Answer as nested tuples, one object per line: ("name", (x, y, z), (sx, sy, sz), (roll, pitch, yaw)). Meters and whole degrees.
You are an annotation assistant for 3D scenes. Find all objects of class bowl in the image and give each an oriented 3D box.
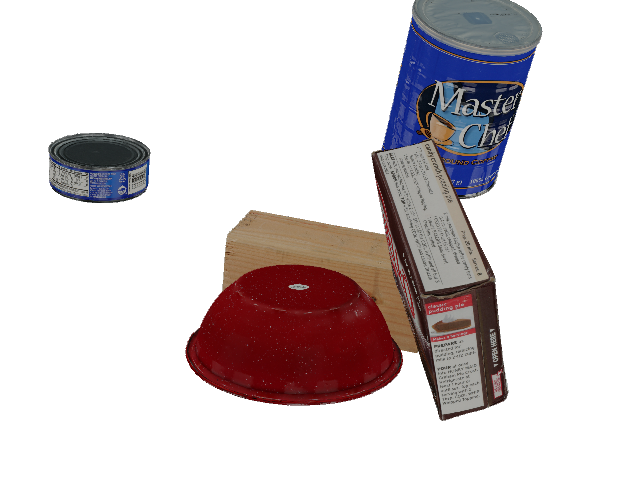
("bowl", (-0.018, 0.059, 0.783), (0.162, 0.055, 0.162), (3, 20, -1))

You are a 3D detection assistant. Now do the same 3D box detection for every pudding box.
("pudding box", (0.058, 0.018, 0.535), (0.039, 0.090, 0.113), (-16, 41, -1))

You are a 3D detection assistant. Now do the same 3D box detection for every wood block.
("wood block", (0.011, 0.040, 1.097), (0.206, 0.091, 0.090), (11, 22, 10))

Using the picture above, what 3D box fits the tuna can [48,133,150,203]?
("tuna can", (-0.190, -0.063, 0.919), (0.086, 0.034, 0.086), (5, 24, -3))

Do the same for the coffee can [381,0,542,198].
("coffee can", (0.112, -0.120, 0.872), (0.102, 0.140, 0.103), (7, 37, -5))
